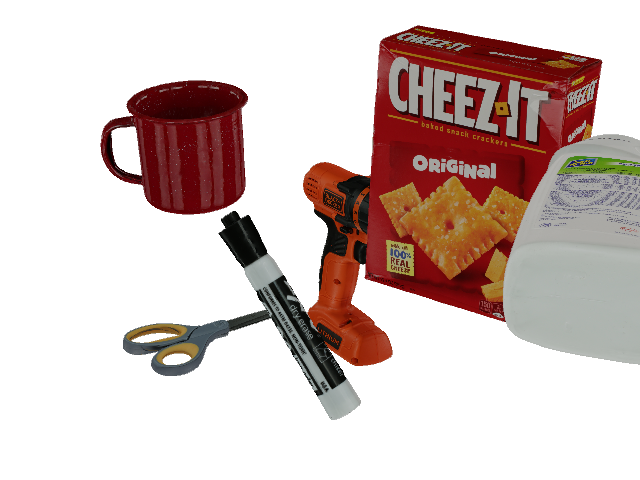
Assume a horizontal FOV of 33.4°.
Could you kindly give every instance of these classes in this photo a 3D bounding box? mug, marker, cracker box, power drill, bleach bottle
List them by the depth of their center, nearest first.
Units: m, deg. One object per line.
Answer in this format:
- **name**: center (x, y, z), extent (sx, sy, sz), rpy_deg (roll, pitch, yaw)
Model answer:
- **marker**: center (-0.017, 0.038, 0.560), extent (0.020, 0.121, 0.020), rpy_deg (-31, 1, 0)
- **bleach bottle**: center (0.181, -0.014, 0.660), extent (0.103, 0.068, 0.250), rpy_deg (8, 25, 18)
- **mug**: center (-0.113, -0.071, 0.837), extent (0.117, 0.081, 0.093), rpy_deg (-4, 27, -4)
- **cracker box**: center (0.124, -0.051, 0.862), extent (0.164, 0.214, 0.072), rpy_deg (17, 29, 29)
- **power drill**: center (0.044, 0.028, 1.080), extent (0.057, 0.188, 0.185), rpy_deg (-8, 24, -32)

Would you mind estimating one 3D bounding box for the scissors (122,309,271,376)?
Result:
- **scissors**: center (-0.110, 0.106, 1.149), extent (0.201, 0.016, 0.096), rpy_deg (-6, 30, -22)
